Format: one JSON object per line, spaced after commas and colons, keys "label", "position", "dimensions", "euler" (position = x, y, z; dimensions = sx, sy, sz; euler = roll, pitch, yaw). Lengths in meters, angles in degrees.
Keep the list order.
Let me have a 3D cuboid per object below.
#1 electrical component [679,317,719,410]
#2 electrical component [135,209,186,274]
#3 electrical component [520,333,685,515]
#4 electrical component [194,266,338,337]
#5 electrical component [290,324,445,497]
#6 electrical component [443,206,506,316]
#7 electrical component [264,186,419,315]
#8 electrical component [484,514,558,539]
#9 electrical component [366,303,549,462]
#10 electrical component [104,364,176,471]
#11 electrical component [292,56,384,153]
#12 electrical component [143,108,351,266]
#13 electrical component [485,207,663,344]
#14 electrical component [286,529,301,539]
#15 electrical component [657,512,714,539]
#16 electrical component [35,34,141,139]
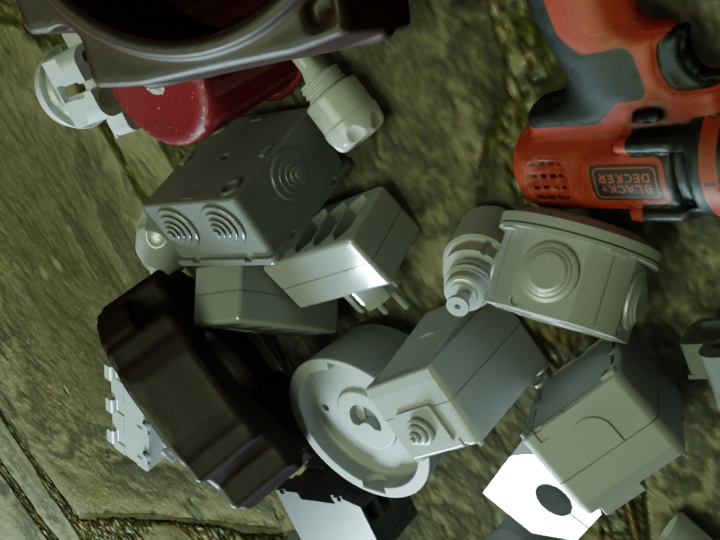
{"label": "electrical component", "position": [0.198, 0.051, 0.507], "dimensions": [0.078, 0.058, 0.057], "euler": [-8, 112, 45]}
{"label": "electrical component", "position": [-0.139, -0.016, 0.768], "dimensions": [0.043, 0.043, 0.062], "euler": [36, 140, 15]}
{"label": "electrical component", "position": [0.131, 0.076, 0.564], "dimensions": [0.062, 0.096, 0.061], "euler": [-40, 91, 21]}
{"label": "electrical component", "position": [-0.059, 0.001, 0.693], "dimensions": [0.047, 0.083, 0.075], "euler": [-8, 77, 45]}
{"label": "electrical component", "position": [0.015, 0.085, 0.696], "dimensions": [0.108, 0.060, 0.108], "euler": [24, 134, 27]}
{"label": "electrical component", "position": [0.063, -0.002, 0.575], "dimensions": [0.040, 0.078, 0.040], "euler": [13, 127, 17]}
{"label": "electrical component", "position": [0.000, 0.000, 0.653], "dimensions": [0.083, 0.047, 0.075], "euler": [-17, 125, 46]}
{"label": "electrical component", "position": [0.106, 0.176, 0.698], "dimensions": [0.040, 0.046, 0.040], "euler": [24, 134, 27]}
{"label": "electrical component", "position": [0.050, 0.062, 0.617], "dimensions": [0.062, 0.096, 0.061], "euler": [-27, 101, 49]}
{"label": "electrical component", "position": [-0.167, 0.102, 0.872], "dimensions": [0.079, 0.063, 0.121], "euler": [31, 137, 20]}
{"label": "electrical component", "position": [-0.016, -0.098, 0.599], "dimensions": [0.061, 0.035, 0.035], "euler": [53, 140, -1]}
{"label": "electrical component", "position": [-0.068, -0.050, 0.636], "dimensions": [0.100, 0.099, 0.048], "euler": [0, 133, 42]}
{"label": "electrical component", "position": [0.103, 0.002, 0.530], "dimensions": [0.080, 0.080, 0.051], "euler": [15, 87, 33]}
{"label": "electrical component", "position": [-0.031, 0.234, 0.862], "dimensions": [0.047, 0.055, 0.055], "euler": [7, 125, 44]}
{"label": "electrical component", "position": [0.201, 0.174, 0.615], "dimensions": [0.065, 0.044, 0.044], "euler": [31, 137, 13]}
{"label": "electrical component", "position": [-0.175, -0.124, 0.704], "dimensions": [0.057, 0.058, 0.078], "euler": [-8, 115, 42]}
